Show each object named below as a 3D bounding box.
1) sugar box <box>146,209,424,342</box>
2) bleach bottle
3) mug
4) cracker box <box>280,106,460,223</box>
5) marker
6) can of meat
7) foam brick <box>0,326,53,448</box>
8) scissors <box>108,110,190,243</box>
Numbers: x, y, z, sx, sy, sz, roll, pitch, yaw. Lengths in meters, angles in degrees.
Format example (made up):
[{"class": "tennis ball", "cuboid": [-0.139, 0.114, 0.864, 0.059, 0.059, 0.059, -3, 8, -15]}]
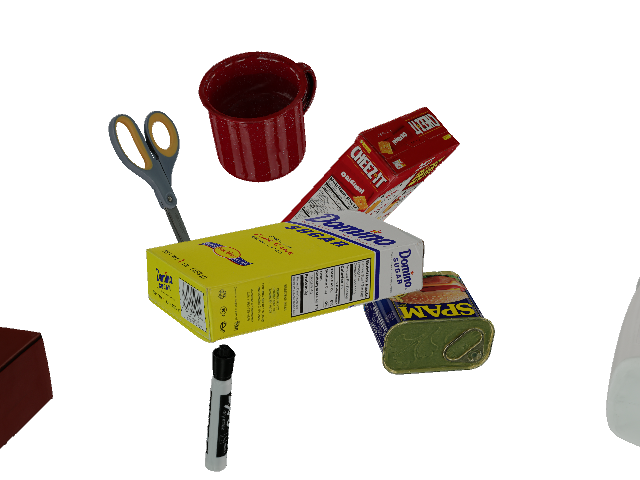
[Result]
[{"class": "sugar box", "cuboid": [-0.023, 0.020, 0.752, 0.175, 0.048, 0.093, -15, 25, -31]}, {"class": "bleach bottle", "cuboid": [0.267, 0.066, 0.754, 0.103, 0.068, 0.250, 11, 22, 20]}, {"class": "mug", "cuboid": [-0.048, -0.113, 0.948, 0.093, 0.081, 0.117, 32, 58, 28]}, {"class": "cracker box", "cuboid": [0.043, -0.053, 1.257, 0.214, 0.072, 0.163, -47, -10, 35]}, {"class": "marker", "cuboid": [-0.085, 0.141, 0.899, 0.020, 0.121, 0.020, 5, 26, -3]}, {"class": "can of meat", "cuboid": [0.096, 0.072, 0.975, 0.102, 0.057, 0.084, -2, 31, -13]}, {"class": "foam brick", "cuboid": [-0.222, 0.098, 0.700, 0.053, 0.051, 0.078, 6, 29, 23]}, {"class": "scissors", "cuboid": [-0.165, -0.061, 1.202, 0.016, 0.201, 0.096, -19, 20, 44]}]
